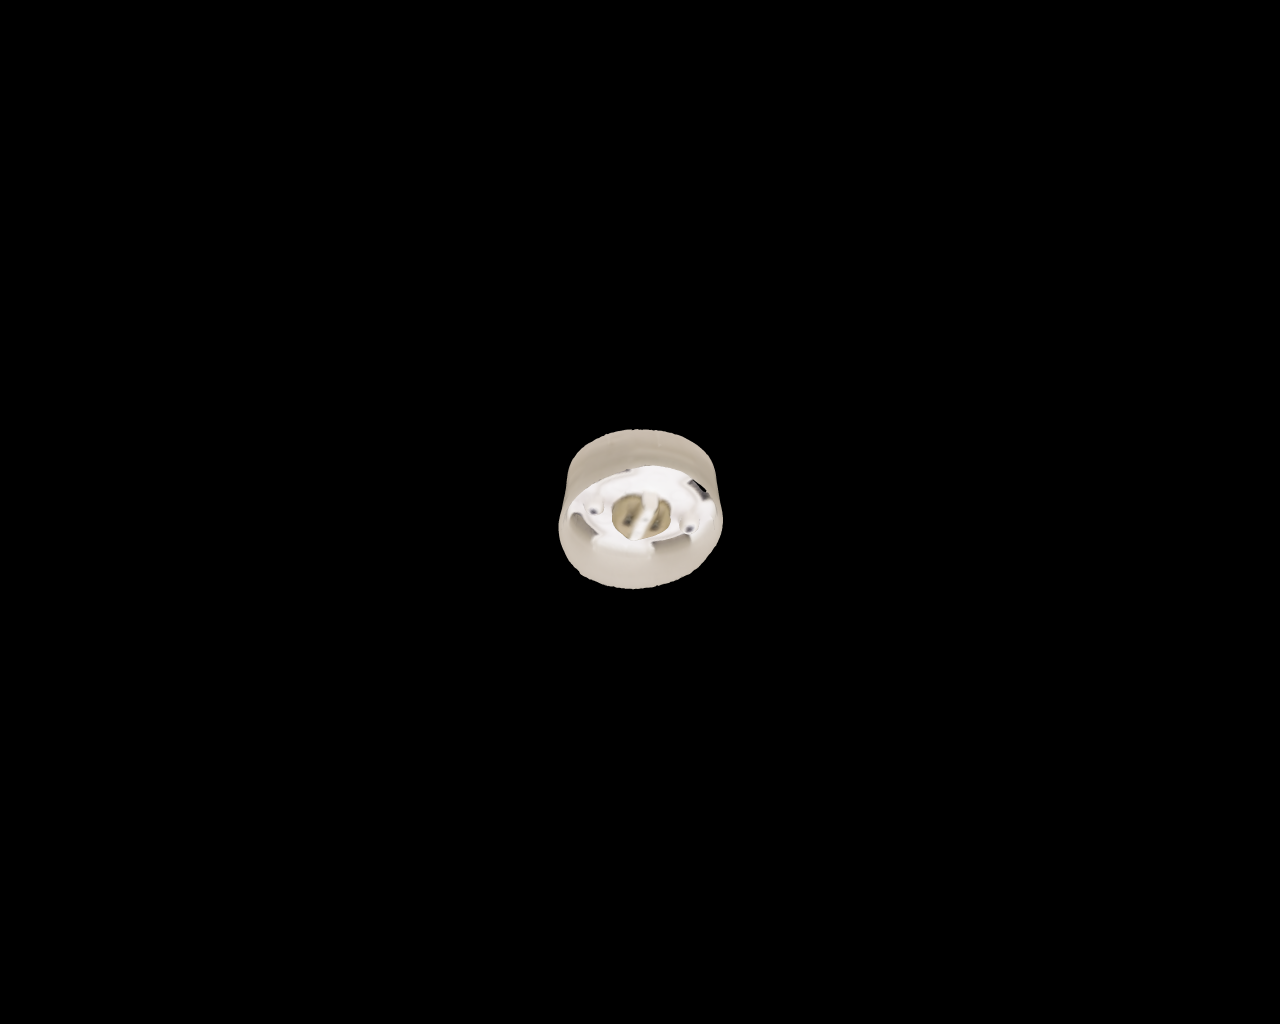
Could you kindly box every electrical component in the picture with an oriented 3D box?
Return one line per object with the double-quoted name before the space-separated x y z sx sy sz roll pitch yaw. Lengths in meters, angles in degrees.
"electrical component" 0.001 -0.003 0.650 0.099 0.064 0.099 0 -35 0
